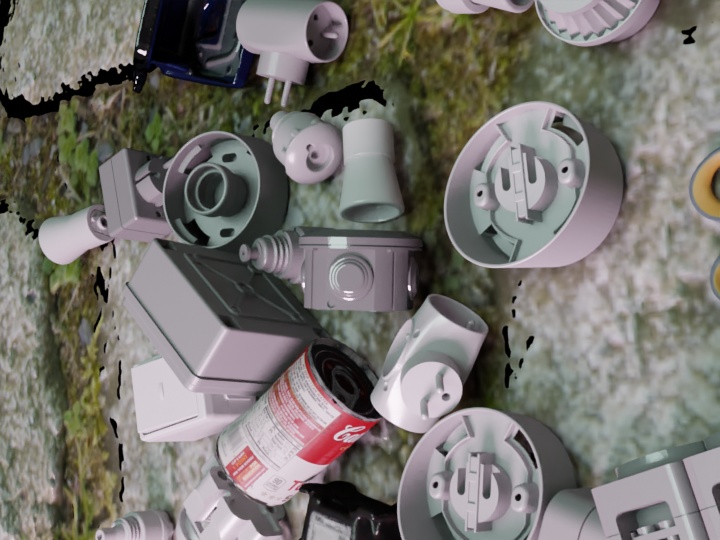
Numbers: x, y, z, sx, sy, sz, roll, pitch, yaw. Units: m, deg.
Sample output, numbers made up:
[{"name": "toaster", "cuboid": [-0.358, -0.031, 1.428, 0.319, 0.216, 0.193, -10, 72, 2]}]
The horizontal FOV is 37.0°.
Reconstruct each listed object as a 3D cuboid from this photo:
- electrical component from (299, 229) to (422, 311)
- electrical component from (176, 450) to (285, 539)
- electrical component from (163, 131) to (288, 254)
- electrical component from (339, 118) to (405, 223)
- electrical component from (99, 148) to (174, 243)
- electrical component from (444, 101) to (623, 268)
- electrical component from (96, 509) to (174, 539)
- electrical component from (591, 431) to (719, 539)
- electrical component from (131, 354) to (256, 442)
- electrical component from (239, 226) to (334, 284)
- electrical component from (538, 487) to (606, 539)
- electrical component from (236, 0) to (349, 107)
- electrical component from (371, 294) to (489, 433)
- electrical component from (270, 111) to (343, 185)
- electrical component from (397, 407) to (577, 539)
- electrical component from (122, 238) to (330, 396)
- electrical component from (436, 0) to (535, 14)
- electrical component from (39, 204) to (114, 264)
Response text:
[{"name": "electrical component", "cuboid": [0.000, 0.000, 0.697, 0.080, 0.080, 0.051, 2, 91, 42]}, {"name": "electrical component", "cuboid": [-0.096, 0.179, 0.775, 0.057, 0.058, 0.078, -52, 54, 21]}, {"name": "electrical component", "cuboid": [-0.100, -0.057, 0.822, 0.099, 0.064, 0.099, -4, 82, 28]}, {"name": "electrical component", "cuboid": [0.007, -0.069, 0.726, 0.044, 0.044, 0.065, -17, 68, 40]}, {"name": "electrical component", "cuboid": [-0.170, -0.068, 0.881, 0.077, 0.047, 0.065, -28, 66, 36]}, {"name": "electrical component", "cuboid": [0.099, -0.047, 0.622, 0.099, 0.064, 0.099, -7, 80, 42]}, {"name": "electrical component", "cuboid": [-0.178, 0.206, 0.843, 0.035, 0.061, 0.035, -7, 80, 42]}, {"name": "electrical component", "cuboid": [0.196, 0.101, 0.497, 0.150, 0.089, 0.061, -29, 65, 36]}, {"name": "electrical component", "cuboid": [-0.123, 0.090, 0.808, 0.096, 0.061, 0.061, -23, 70, 38]}, {"name": "electrical component", "cuboid": [-0.046, -0.010, 0.745, 0.040, 0.078, 0.040, -4, 86, 57]}, {"name": "electrical component", "cuboid": [0.128, 0.172, 0.574, 0.059, 0.054, 0.095, 17, 96, 42]}, {"name": "electrical component", "cuboid": [-0.054, -0.160, 0.791, 0.077, 0.043, 0.079, 17, 96, 42]}, {"name": "electrical component", "cuboid": [0.042, 0.064, 0.656, 0.077, 0.044, 0.079, -61, 8, 18]}, {"name": "electrical component", "cuboid": [-0.044, -0.094, 0.773, 0.062, 0.048, 0.048, 46, 115, 44]}, {"name": "electrical component", "cuboid": [0.073, 0.129, 0.622, 0.099, 0.064, 0.099, -7, 79, 41]}, {"name": "electrical component", "cuboid": [-0.094, 0.035, 0.758, 0.108, 0.109, 0.056, 46, 112, 36]}, {"name": "electrical component", "cuboid": [0.078, -0.183, 0.673, 0.055, 0.045, 0.045, 11, 92, 43]}, {"name": "electrical component", "cuboid": [-0.247, -0.034, 0.953, 0.065, 0.044, 0.044, -17, 73, 35]}]
